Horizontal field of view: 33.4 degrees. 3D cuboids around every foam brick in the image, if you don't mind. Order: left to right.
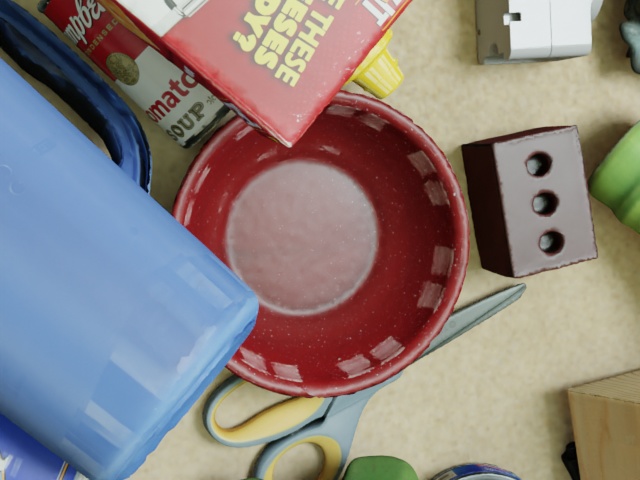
[{"bbox_3d":[0.117,-0.022,0.604,0.053,0.051,0.078,-13,98,-11],"label":"foam brick"}]

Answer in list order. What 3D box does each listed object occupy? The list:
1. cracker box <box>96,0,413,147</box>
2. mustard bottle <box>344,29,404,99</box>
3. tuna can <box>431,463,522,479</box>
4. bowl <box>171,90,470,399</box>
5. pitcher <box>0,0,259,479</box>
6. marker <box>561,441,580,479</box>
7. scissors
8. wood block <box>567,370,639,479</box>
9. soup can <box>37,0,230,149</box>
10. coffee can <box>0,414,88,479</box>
[{"bbox_3d":[-0.048,-0.169,0.443,0.213,0.072,0.164,39,90,-15],"label":"cracker box"},{"bbox_3d":[-0.029,-0.144,0.537,0.058,0.096,0.191,-40,104,20],"label":"mustard bottle"},{"bbox_3d":[0.093,0.174,0.615,0.086,0.034,0.086,0,86,-1],"label":"tuna can"},{"bbox_3d":[-0.004,0.001,0.576,0.162,0.055,0.162,-1,95,-12],"label":"bowl"},{"bbox_3d":[-0.144,-0.013,0.480,0.243,0.145,0.149,39,93,3],"label":"pitcher"},{"bbox_3d":[0.177,0.177,0.652,0.020,0.020,0.121,-26,101,-9],"label":"marker"},{"bbox_3d":[0.034,0.093,0.615,0.201,0.016,0.096,-13,100,-11],"label":"scissors"},{"bbox_3d":[0.217,0.182,0.610,0.090,0.090,0.206,-10,93,-25],"label":"wood block"},{"bbox_3d":[-0.082,-0.105,0.542,0.102,0.068,0.068,45,85,-13],"label":"soup can"},{"bbox_3d":[-0.186,0.096,0.520,0.140,0.103,0.103,25,89,-14],"label":"coffee can"}]
